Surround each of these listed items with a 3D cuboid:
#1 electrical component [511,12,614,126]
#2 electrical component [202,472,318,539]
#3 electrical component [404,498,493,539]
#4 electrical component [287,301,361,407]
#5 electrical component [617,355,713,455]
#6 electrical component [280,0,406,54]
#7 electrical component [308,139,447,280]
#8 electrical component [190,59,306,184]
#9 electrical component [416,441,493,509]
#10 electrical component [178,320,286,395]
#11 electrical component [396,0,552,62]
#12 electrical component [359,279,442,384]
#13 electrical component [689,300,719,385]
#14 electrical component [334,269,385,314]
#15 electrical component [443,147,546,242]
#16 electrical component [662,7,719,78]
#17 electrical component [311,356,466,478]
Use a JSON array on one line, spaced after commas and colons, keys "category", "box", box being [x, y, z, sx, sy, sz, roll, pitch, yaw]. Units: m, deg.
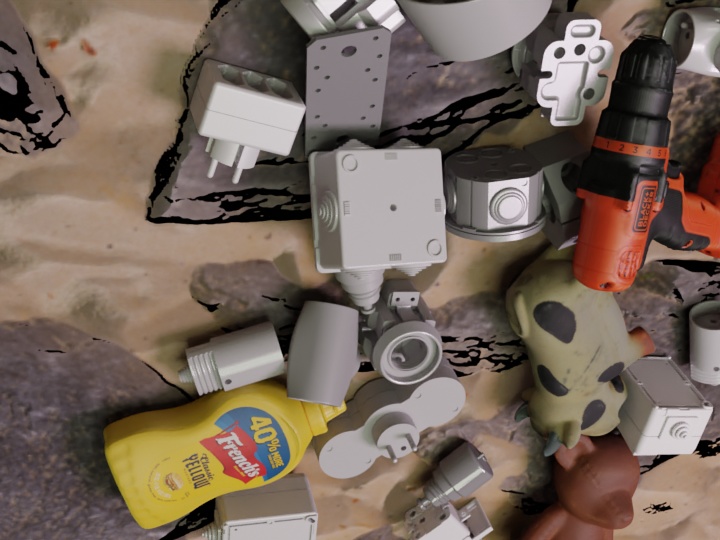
[{"category": "electrical component", "box": [0.143, -0.151, 0.776, 0.058, 0.057, 0.078, -4, 122, -15]}, {"category": "electrical component", "box": [-0.089, 0.216, 0.929, 0.096, 0.061, 0.061, -3, 123, -14]}, {"category": "electrical component", "box": [0.079, 0.245, 1.013, 0.081, 0.042, 0.063, -37, 123, 6]}, {"category": "electrical component", "box": [-0.023, 0.070, 0.860, 0.079, 0.043, 0.077, 32, 67, -67]}, {"category": "electrical component", "box": [0.266, 0.127, 0.965, 0.062, 0.096, 0.061, 3, 120, -19]}, {"category": "electrical component", "box": [-0.016, -0.177, 0.710, 0.057, 0.058, 0.078, -39, 124, 5]}, {"category": "electrical component", "box": [0.014, -0.044, 0.778, 0.100, 0.048, 0.099, -4, 92, -24]}, {"category": "electrical component", "box": [-0.084, -0.095, 0.744, 0.066, 0.047, 0.076, 12, 117, -24]}, {"category": "electrical component", "box": [0.085, 0.191, 0.982, 0.078, 0.040, 0.040, -40, 124, 10]}, {"category": "electrical component", "box": [-0.103, 0.072, 0.845, 0.081, 0.043, 0.043, -17, 124, -7]}, {"category": "electrical component", "box": [0.075, -0.187, 0.709, 0.099, 0.099, 0.064, -32, 131, 4]}, {"category": "electrical component", "box": [0.033, 0.055, 0.870, 0.058, 0.057, 0.078, 0, 121, -18]}, {"category": "electrical component", "box": [0.324, 0.072, 0.982, 0.043, 0.043, 0.081, -18, 125, -7]}, {"category": "electrical component", "box": [0.000, 0.000, 0.835, 0.040, 0.040, 0.078, -17, 124, -7]}, {"category": "electrical component", "box": [0.100, -0.057, 0.809, 0.080, 0.080, 0.051, -9, 118, -12]}, {"category": "electrical component", "box": [0.278, -0.163, 0.798, 0.077, 0.079, 0.043, 1, 120, -18]}, {"category": "electrical component", "box": [0.027, 0.133, 0.907, 0.138, 0.073, 0.052, -31, 125, 2]}]
